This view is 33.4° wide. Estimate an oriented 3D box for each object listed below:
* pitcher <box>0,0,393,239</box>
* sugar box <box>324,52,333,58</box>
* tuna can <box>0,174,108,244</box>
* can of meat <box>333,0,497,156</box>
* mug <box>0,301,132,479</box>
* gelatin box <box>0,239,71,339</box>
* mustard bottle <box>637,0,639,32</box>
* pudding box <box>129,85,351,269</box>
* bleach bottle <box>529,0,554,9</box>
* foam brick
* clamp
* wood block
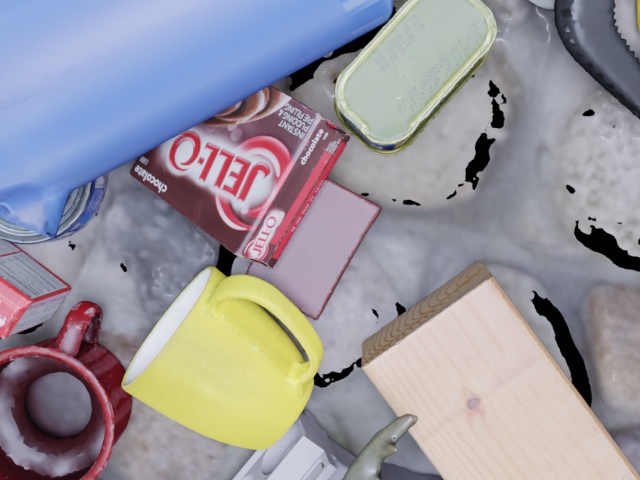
[{"bbox_3d":[-0.094,-0.126,0.564,0.243,0.145,0.149,-25,127,3],"label":"pitcher"},{"bbox_3d":[0.009,-0.207,0.631,0.093,0.048,0.176,31,98,1],"label":"sugar box"},{"bbox_3d":[-0.177,-0.040,0.656,0.086,0.033,0.086,0,94,3],"label":"tuna can"},{"bbox_3d":[0.054,-0.099,0.616,0.057,0.084,0.102,42,95,0],"label":"can of meat"},{"bbox_3d":[-0.156,0.092,0.640,0.093,0.081,0.117,17,94,1],"label":"mug"},{"bbox_3d":[-0.195,0.022,0.633,0.073,0.089,0.030,36,94,0],"label":"gelatin box"},{"bbox_3d":[0.285,-0.160,0.614,0.191,0.058,0.096,3,93,3],"label":"mustard bottle"},{"bbox_3d":[-0.049,-0.049,0.620,0.114,0.039,0.090,34,95,40],"label":"pudding box"},{"bbox_3d":[0.173,-0.264,0.612,0.102,0.068,0.251,36,92,-3],"label":"bleach bottle"},{"bbox_3d":[-0.004,0.001,0.642,0.053,0.051,0.078,30,94,1],"label":"foam brick"},{"bbox_3d":[0.154,-0.159,0.567,0.164,0.036,0.210,-10,106,-2],"label":"clamp"},{"bbox_3d":[0.121,0.124,0.625,0.091,0.090,0.206,-36,92,5],"label":"wood block"}]
